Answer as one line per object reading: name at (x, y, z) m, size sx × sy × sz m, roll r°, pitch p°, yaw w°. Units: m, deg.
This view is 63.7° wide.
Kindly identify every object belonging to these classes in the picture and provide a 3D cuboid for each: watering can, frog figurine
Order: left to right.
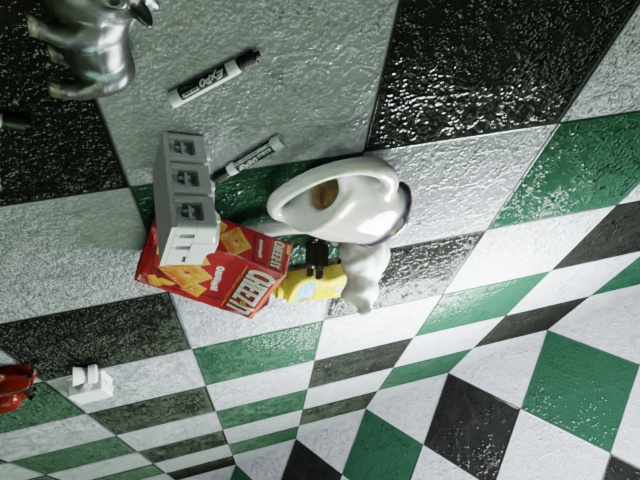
watering can at (0.003, -0.043, 0.845) m, size 0.223 × 0.106 × 0.343 m, roll 13°, pitch 152°, yaw -39°
frog figurine at (0.086, 0.059, 0.993) m, size 0.122 × 0.163 × 0.135 m, roll -20°, pitch 150°, yaw 5°
